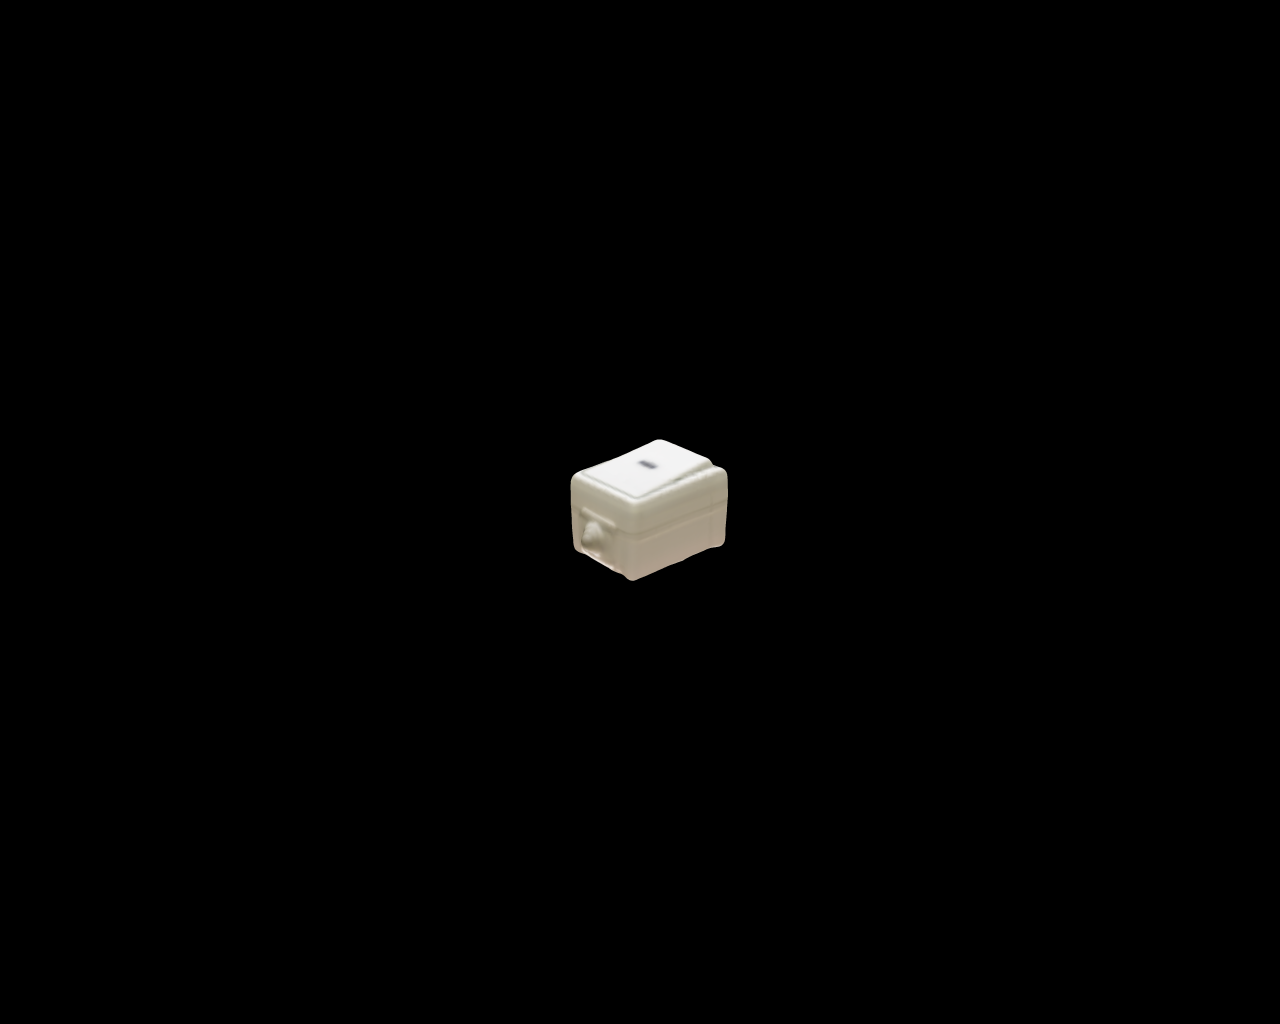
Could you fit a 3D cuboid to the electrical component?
[{"bbox_3d":[0.001,-0.003,0.650,0.096,0.061,0.062,-20,32,-36],"label":"electrical component"}]
